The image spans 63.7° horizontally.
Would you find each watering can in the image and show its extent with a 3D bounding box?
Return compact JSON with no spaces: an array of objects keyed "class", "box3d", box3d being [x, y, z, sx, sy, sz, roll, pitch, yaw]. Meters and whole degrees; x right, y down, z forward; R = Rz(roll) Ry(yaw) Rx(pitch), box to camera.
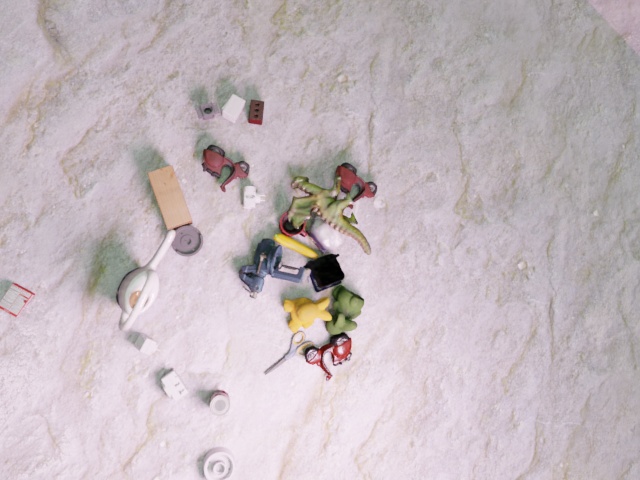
[{"class":"watering can","box3d":[-0.570,0.128,1.681,0.103,0.224,0.352,29,74,-26]}]

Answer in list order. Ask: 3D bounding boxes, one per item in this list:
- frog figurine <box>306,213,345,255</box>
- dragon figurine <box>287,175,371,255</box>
[{"class":"frog figurine","box3d":[0.038,-0.040,1.886,0.160,0.121,0.139,-43,73,-3]},{"class":"dragon figurine","box3d":[0.006,-0.092,1.824,0.243,0.119,0.419,-15,55,-10]}]
